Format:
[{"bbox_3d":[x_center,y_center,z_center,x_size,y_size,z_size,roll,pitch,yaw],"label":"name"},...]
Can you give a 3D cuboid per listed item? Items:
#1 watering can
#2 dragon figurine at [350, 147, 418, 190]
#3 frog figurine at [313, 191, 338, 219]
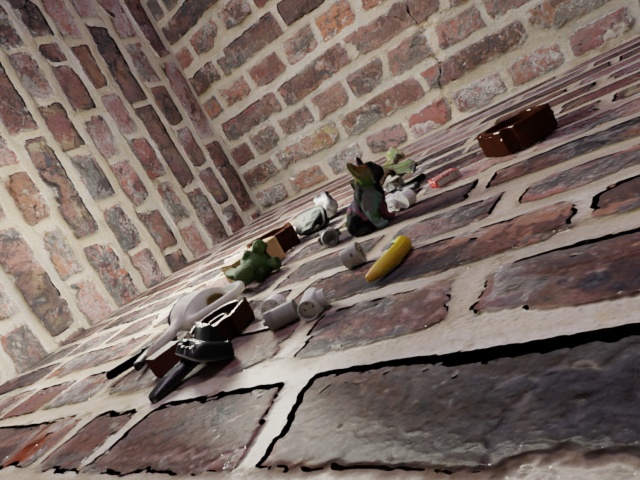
[{"bbox_3d":[-0.364,0.215,1.442,0.353,0.103,0.222,-35,11,-37],"label":"watering can"},{"bbox_3d":[0.249,-0.239,1.926,0.241,0.120,0.420,-25,27,23],"label":"dragon figurine"},{"bbox_3d":[0.007,-0.110,2.191,0.136,0.121,0.162,-9,56,44],"label":"frog figurine"}]
